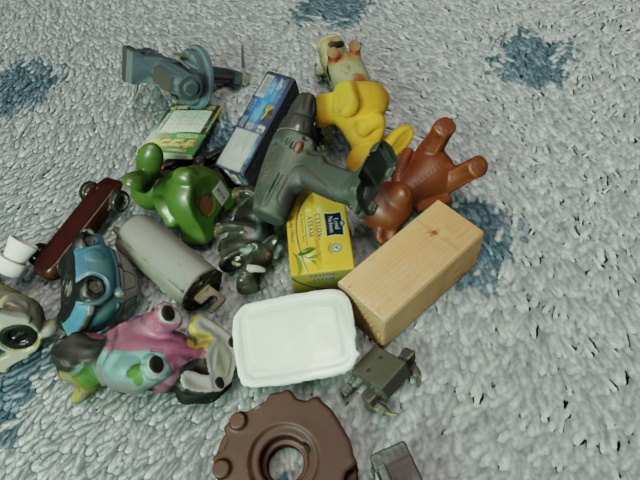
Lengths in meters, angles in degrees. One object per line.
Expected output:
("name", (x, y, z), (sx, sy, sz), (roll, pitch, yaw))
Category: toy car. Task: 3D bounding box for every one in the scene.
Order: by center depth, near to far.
("toy car", (-0.326, 0.068, 0.799), (0.103, 0.109, 0.162), (14, 44, -40))
("toy car", (-0.396, -0.019, 0.896), (0.089, 0.053, 0.202), (14, 60, 26))

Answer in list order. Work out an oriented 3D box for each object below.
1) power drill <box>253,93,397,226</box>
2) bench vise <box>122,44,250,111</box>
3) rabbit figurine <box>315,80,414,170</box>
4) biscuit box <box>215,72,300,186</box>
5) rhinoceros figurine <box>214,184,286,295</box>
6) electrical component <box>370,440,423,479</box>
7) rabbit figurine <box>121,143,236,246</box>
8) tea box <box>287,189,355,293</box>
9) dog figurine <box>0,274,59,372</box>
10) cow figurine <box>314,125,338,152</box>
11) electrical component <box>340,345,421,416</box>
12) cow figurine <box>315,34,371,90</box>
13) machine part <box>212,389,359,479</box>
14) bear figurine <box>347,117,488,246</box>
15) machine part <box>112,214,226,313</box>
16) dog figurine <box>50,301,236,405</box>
("power drill", (0.005, -0.122, 0.804), (0.208, 0.086, 0.232), (17, 73, 28))
("bench vise", (-0.256, -0.326, 1.059), (0.240, 0.128, 0.224), (-13, 26, -40))
("rabbit figurine", (0.075, -0.174, 0.923), (0.162, 0.122, 0.173), (-4, 84, -39))
("biscuit box", (-0.102, -0.189, 0.920), (0.059, 0.062, 0.202), (20, 72, 18))
("rhinoceros figurine", (-0.109, -0.001, 0.855), (0.112, 0.073, 0.190), (10, 54, -1))
("electrical component", (0.090, 0.272, 0.611), (0.048, 0.119, 0.075), (-20, 53, -9))
("rabbit figurine", (-0.254, -0.074, 0.881), (0.170, 0.159, 0.121), (9, 67, 30))
("tea box", (-0.002, -0.003, 0.844), (0.098, 0.068, 0.170), (-8, 54, 0))
("dog figurine", (-0.486, 0.088, 0.810), (0.172, 0.121, 0.191), (12, 29, -28))
("cow figurine", (-0.037, -0.191, 0.980), (0.167, 0.068, 0.098), (-7, 60, 3))
("electrical component", (0.087, 0.187, 0.720), (0.078, 0.045, 0.102), (12, 48, 47))
("cow figurine", (0.049, -0.321, 1.048), (0.085, 0.127, 0.195), (-20, 70, -9))
("machine part", (-0.041, 0.274, 0.659), (0.179, 0.056, 0.179), (-1, 55, 2))
("bear figurine", (0.147, -0.088, 0.850), (0.196, 0.132, 0.120), (-33, 83, -32))
("machine part", (-0.236, 0.032, 0.832), (0.243, 0.079, 0.079), (33, 63, 25))
("dog figurine", (-0.246, 0.168, 0.729), (0.219, 0.191, 0.108), (-21, 51, 32))
